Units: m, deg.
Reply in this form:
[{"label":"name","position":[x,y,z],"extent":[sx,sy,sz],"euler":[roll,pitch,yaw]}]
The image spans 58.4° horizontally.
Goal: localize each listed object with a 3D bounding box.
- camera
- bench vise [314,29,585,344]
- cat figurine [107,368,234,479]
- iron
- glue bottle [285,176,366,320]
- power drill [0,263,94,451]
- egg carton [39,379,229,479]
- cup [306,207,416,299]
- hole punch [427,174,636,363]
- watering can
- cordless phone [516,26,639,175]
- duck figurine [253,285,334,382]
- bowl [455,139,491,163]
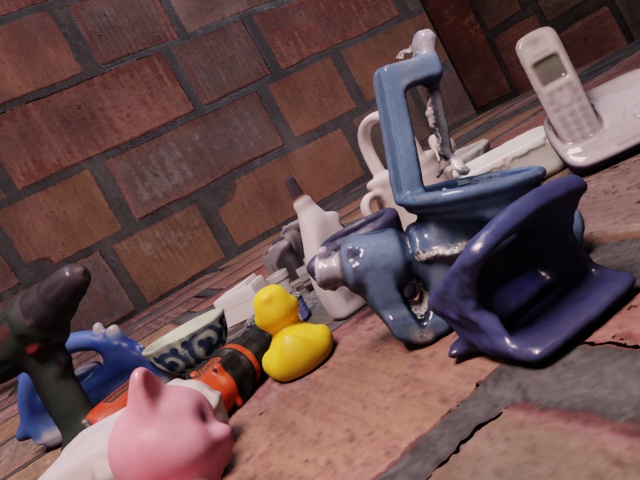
[{"label":"camera","position":[-0.023,0.009,1.086],"extent":[0.136,0.101,0.143],"euler":[-22,9,47]},{"label":"bench vise","position":[0.081,-0.040,0.454],"extent":[0.207,0.220,0.121],"euler":[-31,7,-14]},{"label":"cat figurine","position":[-0.079,0.126,0.297],"extent":[0.067,0.118,0.128],"euler":[-28,6,7]},{"label":"iron","position":[-0.333,0.189,0.824],"extent":[0.258,0.141,0.119],"euler":[-27,7,15]},{"label":"glue bottle","position":[0.006,0.002,0.666],"extent":[0.078,0.173,0.037],"euler":[-33,7,-30]},{"label":"power drill","position":[-0.318,0.157,0.708],"extent":[0.229,0.208,0.076],"euler":[-26,7,24]},{"label":"egg carton","position":[-0.142,0.171,0.444],"extent":[0.150,0.069,0.107],"euler":[-29,6,-1]},{"label":"cup","position":[0.049,0.032,0.593],"extent":[0.118,0.095,0.091],"euler":[-32,7,-29]},{"label":"hole punch","position":[0.125,0.019,0.378],"extent":[0.109,0.091,0.101],"euler":[-31,7,-20]},{"label":"watering can","position":[0.117,-0.083,0.760],"extent":[0.100,0.194,0.173],"euler":[-24,8,38]},{"label":"cordless phone","position":[0.331,-0.187,0.690],"extent":[0.147,0.185,0.094],"euler":[-27,7,16]},{"label":"duck figurine","position":[-0.036,0.087,0.576],"extent":[0.077,0.086,0.104],"euler":[-29,6,-3]},{"label":"bowl","position":[0.229,-0.105,0.997],"extent":[0.167,0.075,0.167],"euler":[-29,6,4]}]
